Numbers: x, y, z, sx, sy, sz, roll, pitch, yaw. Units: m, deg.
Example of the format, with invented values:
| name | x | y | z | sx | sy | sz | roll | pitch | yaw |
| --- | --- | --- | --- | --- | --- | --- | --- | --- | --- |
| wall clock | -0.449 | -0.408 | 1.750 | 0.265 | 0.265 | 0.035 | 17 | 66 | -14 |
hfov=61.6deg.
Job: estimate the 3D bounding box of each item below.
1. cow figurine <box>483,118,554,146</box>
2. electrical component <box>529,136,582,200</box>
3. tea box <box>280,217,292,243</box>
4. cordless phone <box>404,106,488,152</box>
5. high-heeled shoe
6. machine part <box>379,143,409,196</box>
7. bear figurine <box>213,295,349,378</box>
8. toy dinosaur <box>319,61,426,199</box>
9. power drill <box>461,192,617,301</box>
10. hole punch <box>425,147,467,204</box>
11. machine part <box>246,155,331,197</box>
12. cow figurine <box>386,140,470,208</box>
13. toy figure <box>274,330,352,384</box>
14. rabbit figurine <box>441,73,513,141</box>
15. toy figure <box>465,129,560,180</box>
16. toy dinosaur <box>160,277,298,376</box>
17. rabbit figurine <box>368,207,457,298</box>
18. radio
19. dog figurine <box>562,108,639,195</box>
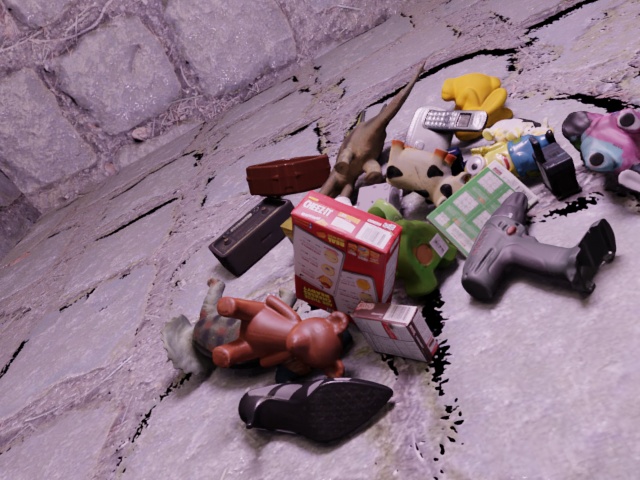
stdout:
| name | x | y | z | sx | sy | sz | roll | pitch | yaw |
| --- | --- | --- | --- | --- | --- | --- | --- | --- | --- |
| cow figurine | 0.428 | -0.215 | 1.110 | 0.098 | 0.068 | 0.168 | -36 | 28 | -19 |
| electrical component | 0.409 | -0.137 | 0.943 | 0.048 | 0.119 | 0.075 | -26 | 26 | 13 |
| tea box | -0.002 | -0.004 | 1.171 | 0.068 | 0.098 | 0.170 | -44 | 31 | -19 |
| cordless phone | 0.288 | -0.229 | 1.220 | 0.184 | 0.088 | 0.146 | 12 | 81 | 47 |
| high-heeled shoe | -0.011 | 0.249 | 0.834 | 0.249 | 0.086 | 0.145 | -11 | -1 | 4 |
| machine part | 0.169 | -0.169 | 1.284 | 0.079 | 0.079 | 0.243 | -26 | 27 | 13 |
| bear figurine | -0.059 | 0.157 | 0.848 | 0.196 | 0.132 | 0.120 | 8 | 92 | 41 |
| toy dinosaur | 0.098 | -0.214 | 1.253 | 0.471 | 0.105 | 0.198 | -42 | 26 | 50 |
| power drill | 0.337 | 0.002 | 0.835 | 0.208 | 0.085 | 0.232 | 13 | 53 | 49 |
| hole punch | 0.259 | -0.154 | 1.161 | 0.142 | 0.092 | 0.116 | -26 | 24 | 20 |
| machine part | -0.083 | -0.176 | 1.470 | 0.201 | 0.087 | 0.201 | 4 | 17 | 44 |
| cow figurine | 0.218 | -0.115 | 1.057 | 0.195 | 0.085 | 0.127 | 22 | 100 | 32 |
| toy figure | -0.018 | 0.193 | 0.917 | 0.154 | 0.058 | 0.064 | -35 | -8 | -1 |
| rabbit figurine | 0.376 | -0.307 | 1.292 | 0.163 | 0.121 | 0.173 | -1 | 54 | 31 |
| toy figure | 0.370 | -0.149 | 1.038 | 0.180 | 0.089 | 0.082 | -22 | 62 | 25 |
| toy dinosaur | -0.152 | 0.182 | 1.016 | 0.405 | 0.131 | 0.192 | 0 | 54 | 39 |
| rabbit figurine | 0.126 | 0.026 | 0.964 | 0.170 | 0.159 | 0.121 | -15 | 39 | 59 |
| radio | -0.170 | -0.016 | 1.387 | 0.229 | 0.073 | 0.131 | -41 | 30 | -19 |
| dog figurine | 0.501 | -0.152 | 0.891 | 0.108 | 0.192 | 0.219 | -63 | -8 | 19 |
